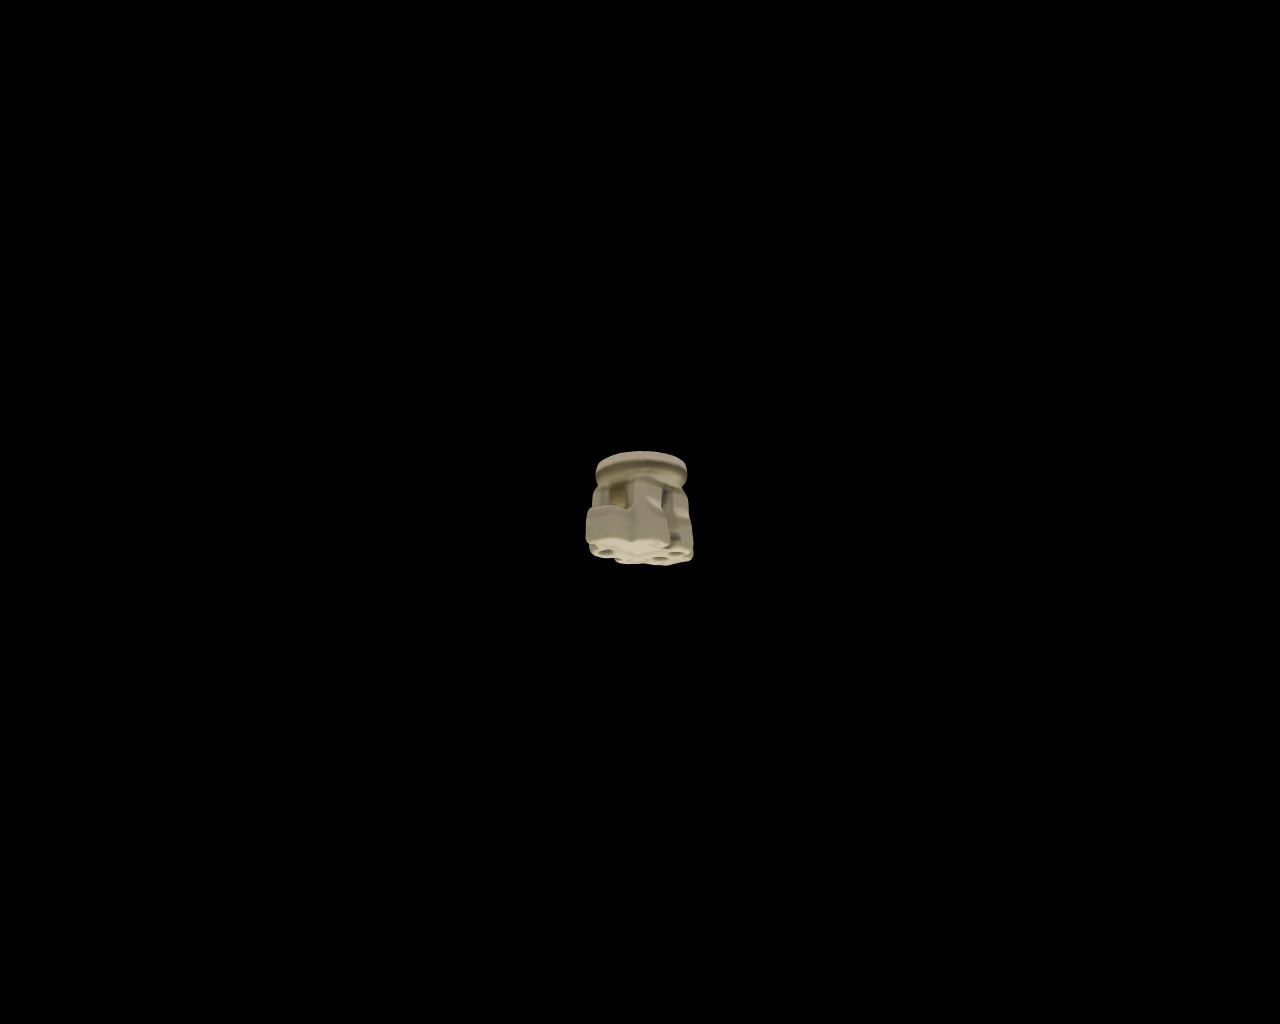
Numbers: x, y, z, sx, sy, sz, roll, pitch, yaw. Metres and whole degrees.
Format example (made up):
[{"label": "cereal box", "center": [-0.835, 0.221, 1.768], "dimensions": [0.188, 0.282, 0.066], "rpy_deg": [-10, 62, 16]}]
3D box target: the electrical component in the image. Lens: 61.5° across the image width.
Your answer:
[{"label": "electrical component", "center": [0.001, -0.003, 0.650], "dimensions": [0.058, 0.057, 0.078], "rpy_deg": [-14, -22, 38]}]
